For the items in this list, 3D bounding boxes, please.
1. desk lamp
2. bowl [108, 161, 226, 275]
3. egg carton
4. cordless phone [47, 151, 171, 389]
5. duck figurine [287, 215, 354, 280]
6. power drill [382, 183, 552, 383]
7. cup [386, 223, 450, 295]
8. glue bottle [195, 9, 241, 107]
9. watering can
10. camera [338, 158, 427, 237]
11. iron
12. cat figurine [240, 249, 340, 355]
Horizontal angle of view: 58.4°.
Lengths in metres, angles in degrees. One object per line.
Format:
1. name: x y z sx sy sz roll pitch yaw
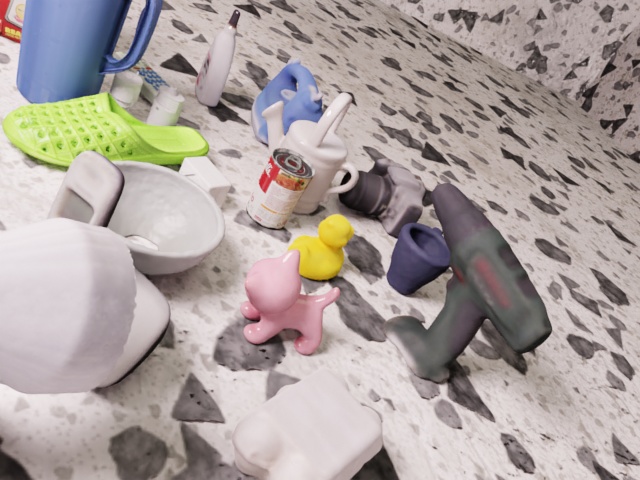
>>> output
1. desk lamp: -0.246 0.076 0.369 0.204 0.213 0.117 -2 45 -42
2. bowl: -0.199 -0.014 0.663 0.168 0.074 0.167 22 33 -15
3. egg carton: -0.009 0.190 0.552 0.107 0.069 0.151 44 34 19
4. cordless phone: -0.194 0.027 0.508 0.147 0.185 0.094 36 32 7
5. duck figurine: 0.007 0.003 0.804 0.105 0.086 0.077 -13 53 -49
6. power drill: 0.173 0.071 0.736 0.076 0.208 0.229 -6 48 -45
7. cup: 0.147 0.030 0.877 0.091 0.095 0.118 36 32 7
8. glue bottle: -0.177 -0.328 1.016 0.037 0.173 0.078 9 39 -32
9. watering can: -0.014 -0.147 0.887 0.173 0.194 0.101 22 33 -14
10. camera: 0.105 -0.092 1.003 0.137 0.100 0.143 15 36 -25
11. iron: -0.053 -0.266 1.066 0.119 0.141 0.257 12 37 -28
12. cat figurine: -0.038 0.064 0.653 0.128 0.117 0.067 14 36 -26
